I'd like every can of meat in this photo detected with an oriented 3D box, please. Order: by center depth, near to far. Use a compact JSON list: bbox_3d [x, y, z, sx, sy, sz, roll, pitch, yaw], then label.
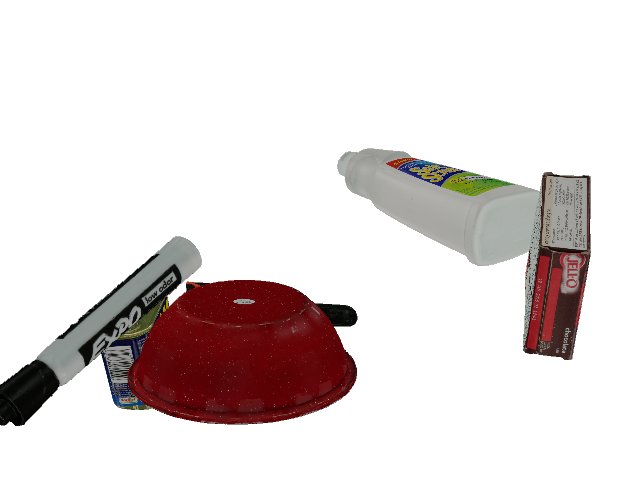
[{"bbox_3d":[-0.170,0.098,1.003,0.057,0.084,0.102,-4,25,8],"label":"can of meat"}]

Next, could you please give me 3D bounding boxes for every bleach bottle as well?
[{"bbox_3d":[0.101,-0.047,1.081,0.102,0.068,0.251,-14,25,-37],"label":"bleach bottle"}]

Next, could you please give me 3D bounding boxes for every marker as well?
[{"bbox_3d":[-0.097,0.038,0.467,0.020,0.020,0.121,0,33,43],"label":"marker"}]

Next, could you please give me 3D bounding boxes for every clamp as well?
[{"bbox_3d":[-0.084,0.091,1.253,0.210,0.036,0.164,14,23,27],"label":"clamp"}]

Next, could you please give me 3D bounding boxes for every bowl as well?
[{"bbox_3d":[-0.054,0.068,0.742,0.162,0.055,0.162,0,17,0],"label":"bowl"}]

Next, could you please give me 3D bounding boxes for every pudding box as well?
[{"bbox_3d":[0.169,0.015,0.760,0.039,0.090,0.113,7,32,8],"label":"pudding box"}]
